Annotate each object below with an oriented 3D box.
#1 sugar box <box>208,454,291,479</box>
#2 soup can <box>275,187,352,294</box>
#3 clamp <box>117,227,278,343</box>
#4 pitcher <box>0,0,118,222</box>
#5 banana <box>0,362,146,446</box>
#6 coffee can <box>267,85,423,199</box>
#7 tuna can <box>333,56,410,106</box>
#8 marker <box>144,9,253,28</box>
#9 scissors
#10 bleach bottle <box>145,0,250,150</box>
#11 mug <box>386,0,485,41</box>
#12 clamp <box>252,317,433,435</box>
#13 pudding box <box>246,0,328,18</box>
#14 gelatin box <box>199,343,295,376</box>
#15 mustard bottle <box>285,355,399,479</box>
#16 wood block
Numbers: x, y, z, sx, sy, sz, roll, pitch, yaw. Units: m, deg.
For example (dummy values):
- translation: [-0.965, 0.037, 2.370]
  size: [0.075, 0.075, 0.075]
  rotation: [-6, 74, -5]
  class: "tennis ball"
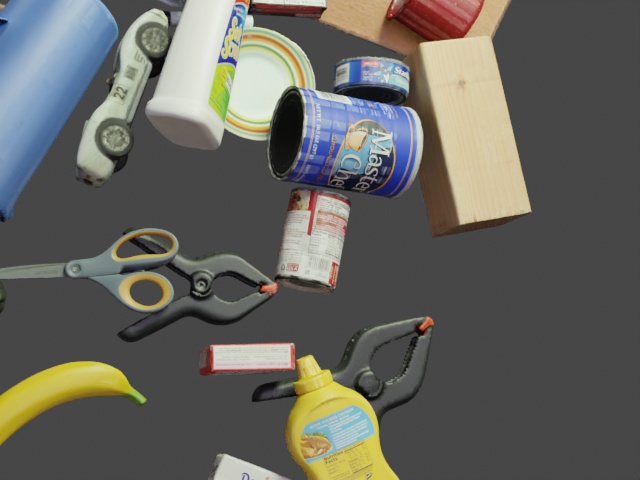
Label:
- translation: [-0.091, 0.317, 1.088]
  size: [0.093, 0.048, 0.176]
  rotation: [24, 71, -11]
  class: "sugar box"
- translation: [-0.008, 0.001, 1.154]
  size: [0.068, 0.069, 0.102]
  rotation: [14, 77, -13]
  class: "soup can"
- translation: [-0.133, 0.059, 1.125]
  size: [0.171, 0.039, 0.120]
  rotation: [11, 84, -6]
  class: "clamp"
- translation: [-0.312, -0.153, 1.061]
  size: [0.145, 0.149, 0.242]
  rotation: [31, 70, -5]
  class: "pitcher"
- translation: [-0.275, 0.167, 1.066]
  size: [0.197, 0.037, 0.069]
  rotation: [-19, 86, -18]
  class: "banana"
- translation: [0.026, -0.104, 1.154]
  size: [0.140, 0.103, 0.103]
  rotation: [8, 78, -23]
  class: "coffee can"
- translation: [0.057, -0.176, 1.194]
  size: [0.086, 0.086, 0.034]
  rotation: [6, 80, -15]
  class: "tuna can"
- translation: [-0.135, -0.244, 1.188]
  size: [0.121, 0.020, 0.020]
  rotation: [0, 80, -16]
  class: "marker"
- translation: [-0.237, 0.047, 1.091]
  size: [0.201, 0.016, 0.096]
  rotation: [-18, 81, -6]
  class: "scissors"
- translation: [-0.113, -0.228, 1.126]
  size: [0.068, 0.102, 0.251]
  rotation: [10, 76, 12]
  class: "bleach bottle"
- translation: [0.137, -0.280, 1.242]
  size: [0.081, 0.093, 0.117]
  rotation: [30, 38, -14]
  class: "mug"
- translation: [0.053, 0.168, 1.158]
  size: [0.209, 0.036, 0.164]
  rotation: [-38, 93, -14]
  class: "clamp"
- translation: [-0.040, -0.312, 1.217]
  size: [0.090, 0.039, 0.113]
  rotation: [1, 82, -16]
  class: "pudding box"
- translation: [-0.076, 0.124, 1.110]
  size: [0.089, 0.073, 0.030]
  rotation: [0, 80, -15]
  class: "gelatin box"
- translation: [0.017, 0.211, 1.098]
  size: [0.096, 0.058, 0.191]
  rotation: [-21, 90, -14]
  class: "mustard bottle"
- translation: [0.161, -0.116, 1.211]
  size: [0.090, 0.090, 0.206]
  rotation: [-9, 83, -16]
  class: "wood block"
